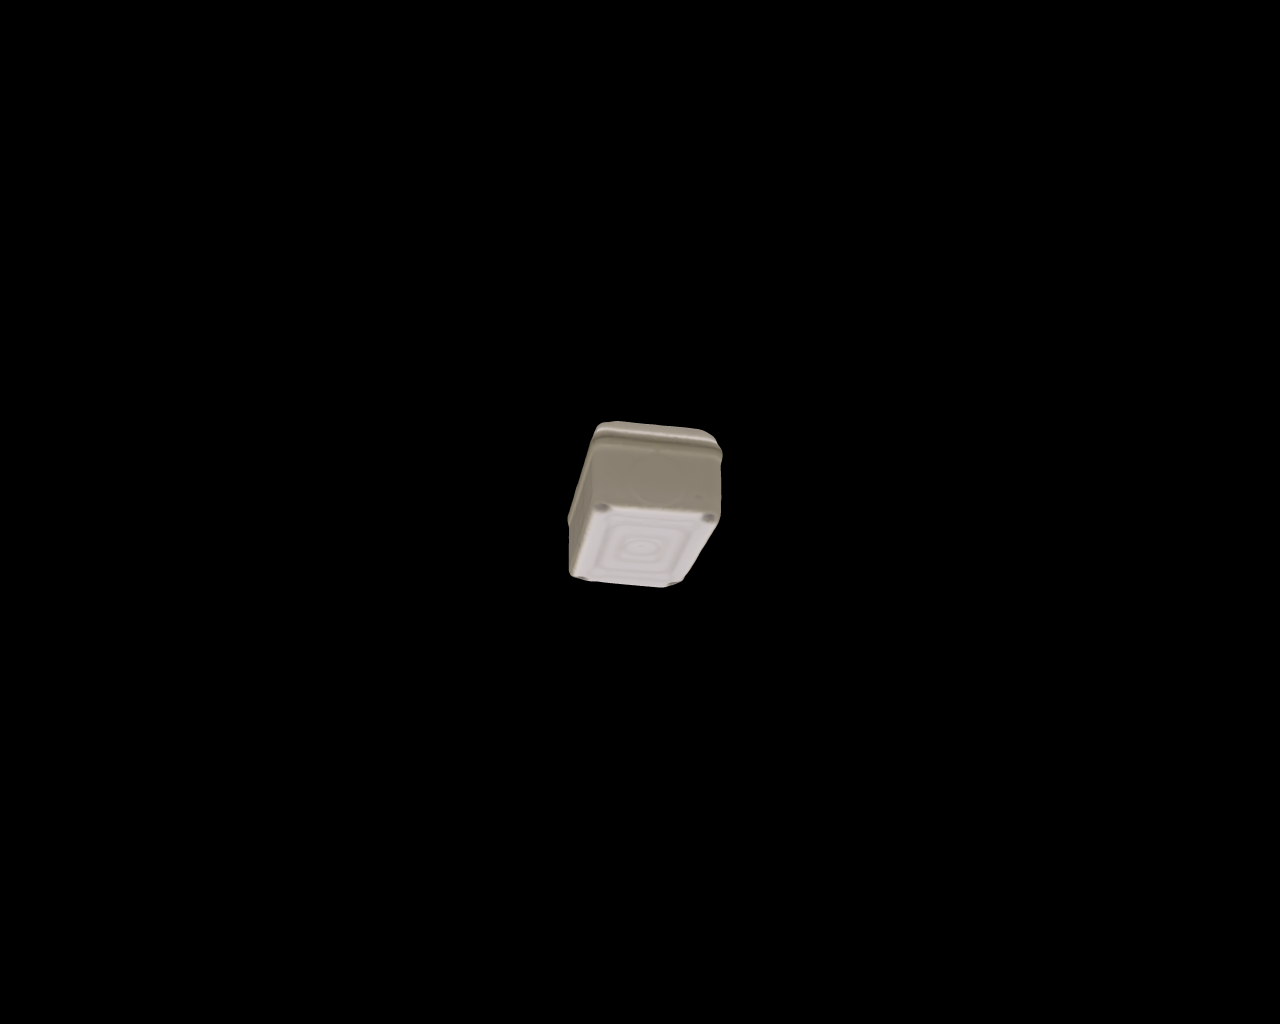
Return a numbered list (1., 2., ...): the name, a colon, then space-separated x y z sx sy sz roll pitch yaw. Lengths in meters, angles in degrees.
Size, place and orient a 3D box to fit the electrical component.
1. electrical component: 0.001 -0.003 0.650 0.078 0.057 0.113 5 -28 -10
